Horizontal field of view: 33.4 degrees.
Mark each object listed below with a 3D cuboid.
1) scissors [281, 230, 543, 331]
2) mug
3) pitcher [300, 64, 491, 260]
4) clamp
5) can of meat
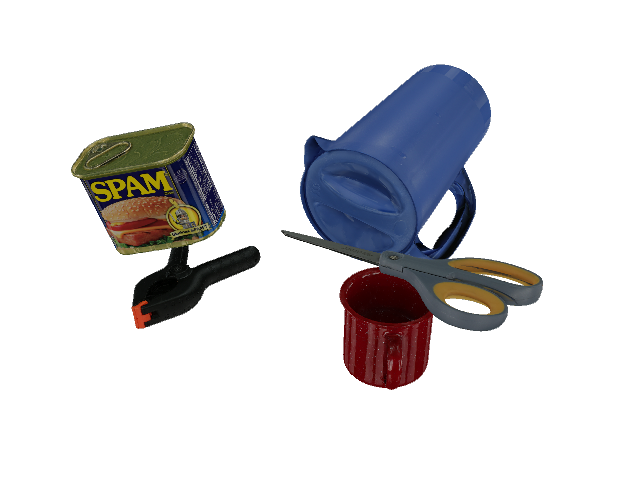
[{"bbox_3d":[0.055,0.026,0.761,0.202,0.016,0.096,8,27,13],"label":"scissors"},{"bbox_3d":[0.064,0.090,0.991,0.093,0.081,0.117,-1,33,-4],"label":"mug"},{"bbox_3d":[0.099,-0.085,1.147,0.145,0.149,0.242,11,37,29],"label":"pitcher"},{"bbox_3d":[-0.148,0.045,1.222,0.120,0.039,0.171,-1,32,26],"label":"clamp"},{"bbox_3d":[-0.136,-0.040,0.862,0.102,0.084,0.057,-8,35,19],"label":"can of meat"}]
